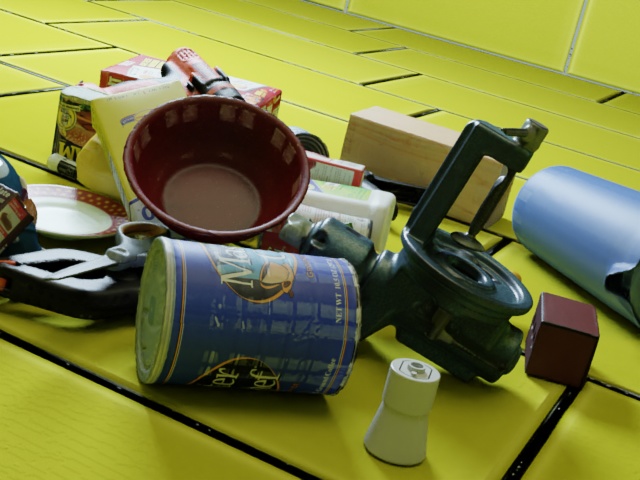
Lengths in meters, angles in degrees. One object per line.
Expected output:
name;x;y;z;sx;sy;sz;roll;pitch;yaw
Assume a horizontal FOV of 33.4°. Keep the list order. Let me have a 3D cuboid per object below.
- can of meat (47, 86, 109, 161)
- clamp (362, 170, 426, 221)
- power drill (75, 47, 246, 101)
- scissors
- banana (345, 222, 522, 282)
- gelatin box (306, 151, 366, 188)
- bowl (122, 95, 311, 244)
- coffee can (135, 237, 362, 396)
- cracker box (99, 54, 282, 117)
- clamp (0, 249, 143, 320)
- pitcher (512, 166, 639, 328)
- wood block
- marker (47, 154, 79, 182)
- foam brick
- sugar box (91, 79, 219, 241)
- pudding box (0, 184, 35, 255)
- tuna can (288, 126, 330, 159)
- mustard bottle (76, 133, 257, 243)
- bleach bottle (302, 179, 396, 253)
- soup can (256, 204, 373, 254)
can of meat;-0.241;-0.115;1.167;0.102;0.084;0.057;19;20;16
clamp;0.050;-0.062;1.284;0.172;0.039;0.120;17;13;21
power drill;-0.183;-0.153;1.272;0.187;0.057;0.185;-20;48;-31
scissors;-0.138;0.019;0.832;0.096;0.016;0.201;19;14;0
banana;0.106;0.039;0.986;0.197;0.069;0.037;17;-14;-24
gelatin box;-0.001;-0.056;1.173;0.089;0.073;0.030;15;18;9
bowl;-0.092;-0.051;0.931;0.162;0.055;0.162;6;51;-8
coffee can;-0.053;0.056;0.765;0.140;0.103;0.103;7;19;-19
cracker box;-0.173;-0.185;1.440;0.214;0.072;0.164;14;18;6
clamp;-0.154;0.041;0.846;0.209;0.036;0.165;4;20;-37
pitcher;0.324;0.001;1.148;0.149;0.145;0.243;41;-1;-31
wood block;0.137;-0.095;1.355;0.206;0.090;0.090;20;20;20
marker;-0.238;-0.064;1.122;0.121;0.020;0.020;23;21;27
foam brick;0.211;0.086;0.934;0.051;0.053;0.078;15;18;7
sugar box;-0.147;-0.068;1.001;0.093;0.048;0.176;-17;55;-16
pudding box;-0.295;-0.015;0.838;0.114;0.039;0.090;25;65;28
tuna can;-0.033;-0.086;1.221;0.085;0.086;0.034;-1;21;-35
mustard bottle;-0.141;-0.051;1.055;0.192;0.058;0.096;30;49;20
bleach bottle;-0.051;-0.040;1.114;0.251;0.068;0.102;13;14;6
soup can;-0.007;0.001;1.012;0.102;0.068;0.068;13;18;-2
